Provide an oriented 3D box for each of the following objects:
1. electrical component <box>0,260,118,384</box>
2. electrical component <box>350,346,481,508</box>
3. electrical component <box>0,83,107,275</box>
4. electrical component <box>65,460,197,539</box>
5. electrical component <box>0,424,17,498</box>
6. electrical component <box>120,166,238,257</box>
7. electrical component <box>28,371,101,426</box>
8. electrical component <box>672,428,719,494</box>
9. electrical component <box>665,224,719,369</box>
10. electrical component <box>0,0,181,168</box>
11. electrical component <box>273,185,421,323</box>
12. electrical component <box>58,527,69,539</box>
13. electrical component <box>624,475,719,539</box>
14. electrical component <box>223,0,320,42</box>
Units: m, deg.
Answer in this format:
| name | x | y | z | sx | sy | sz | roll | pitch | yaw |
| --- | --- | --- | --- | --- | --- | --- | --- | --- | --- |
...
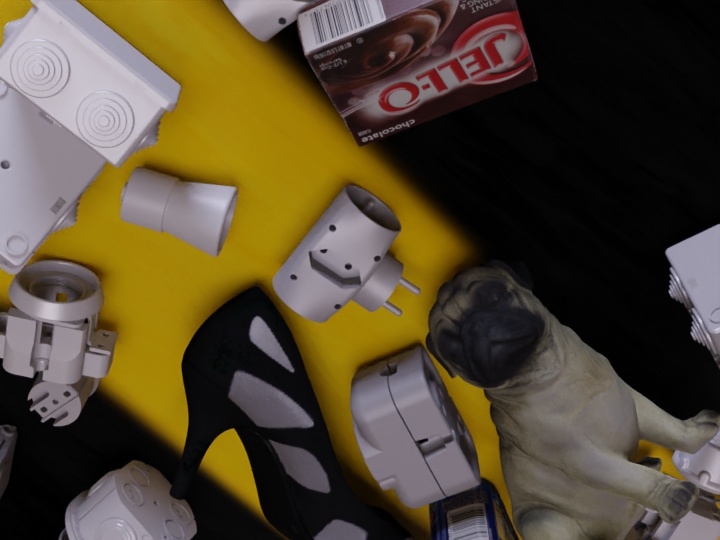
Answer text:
| name | x | y | z | sx | sy | sz | roll | pitch | yaw |
| --- | --- | --- | --- | --- | --- | --- | --- | --- | --- |
| electrical component | -0.192 | 0.031 | 0.676 | 0.078 | 0.058 | 0.057 | 13 | 118 | -5 |
| electrical component | 0.033 | 0.106 | 0.708 | 0.059 | 0.053 | 0.095 | -23 | 113 | 12 |
| electrical component | -0.205 | -0.058 | 0.616 | 0.100 | 0.048 | 0.099 | 40 | 75 | -16 |
| electrical component | -0.155 | 0.174 | 0.731 | 0.051 | 0.080 | 0.080 | -42 | 108 | 13 |
| electrical component | -0.290 | 0.135 | 0.724 | 0.096 | 0.061 | 0.061 | 15 | 115 | -6 |
| electrical component | -0.111 | -0.038 | 0.651 | 0.065 | 0.044 | 0.044 | 17 | 115 | -2 |
| electrical component | -0.193 | 0.075 | 0.702 | 0.040 | 0.046 | 0.040 | 0 | 115 | 1 |
| electrical component | 0.240 | 0.114 | 0.714 | 0.048 | 0.048 | 0.062 | 17 | 107 | -7 |
| electrical component | 0.238 | 0.009 | 0.634 | 0.100 | 0.099 | 0.048 | -27 | 124 | 13 |
| electrical component | -0.148 | -0.105 | 0.588 | 0.100 | 0.099 | 0.048 | 39 | 98 | -16 |
| electrical component | 0.000 | 0.000 | 0.664 | 0.079 | 0.043 | 0.077 | 34 | 112 | -14 |
| electrical component | -0.222 | 0.219 | 0.773 | 0.079 | 0.043 | 0.077 | 20 | 114 | -8 |
| electrical component | 0.218 | 0.181 | 0.747 | 0.081 | 0.042 | 0.063 | 22 | 112 | -10 |
| electrical component | -0.047 | -0.178 | 0.580 | 0.077 | 0.043 | 0.079 | -36 | 110 | 16 |
